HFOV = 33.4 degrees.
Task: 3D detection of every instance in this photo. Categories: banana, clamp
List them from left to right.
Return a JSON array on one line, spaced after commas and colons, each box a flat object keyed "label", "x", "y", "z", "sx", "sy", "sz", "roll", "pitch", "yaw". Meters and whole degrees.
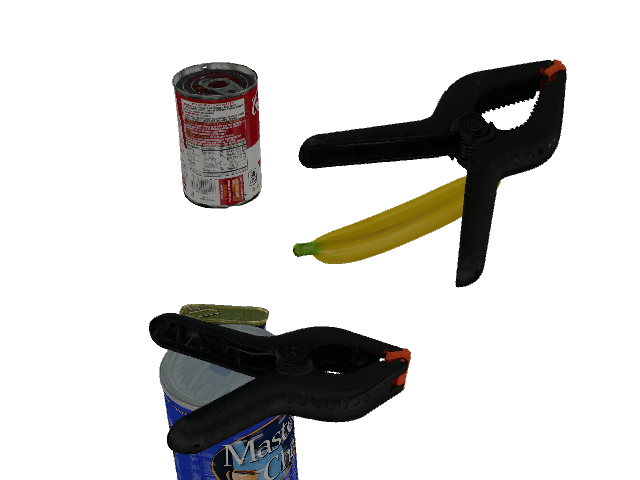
[{"label": "clamp", "x": -0.025, "y": 0.091, "z": 0.672, "sx": 0.171, "sy": 0.039, "sz": 0.120, "roll": 2, "pitch": 38, "yaw": -6}, {"label": "banana", "x": 0.075, "y": -0.015, "z": 0.985, "sx": 0.198, "sy": 0.037, "sz": 0.069, "roll": -22, "pitch": -3, "yaw": 10}, {"label": "clamp", "x": 0.113, "y": -0.062, "z": 0.770, "sx": 0.209, "sy": 0.165, "sz": 0.036, "roll": -31, "pitch": -31, "yaw": -21}]

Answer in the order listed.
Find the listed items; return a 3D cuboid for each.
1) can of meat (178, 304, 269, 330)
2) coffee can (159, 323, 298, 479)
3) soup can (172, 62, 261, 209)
[{"label": "can of meat", "x": -0.112, "y": 0.122, "z": 1.232, "sx": 0.102, "sy": 0.084, "sz": 0.057, "roll": 3, "pitch": 13, "yaw": 0}, {"label": "coffee can", "x": -0.071, "y": 0.154, "z": 0.867, "sx": 0.103, "sy": 0.140, "sz": 0.103, "roll": -2, "pitch": 33, "yaw": 1}, {"label": "soup can", "x": -0.083, "y": -0.085, "z": 0.871, "sx": 0.068, "sy": 0.102, "sz": 0.068, "roll": -1, "pitch": 31, "yaw": 0}]
